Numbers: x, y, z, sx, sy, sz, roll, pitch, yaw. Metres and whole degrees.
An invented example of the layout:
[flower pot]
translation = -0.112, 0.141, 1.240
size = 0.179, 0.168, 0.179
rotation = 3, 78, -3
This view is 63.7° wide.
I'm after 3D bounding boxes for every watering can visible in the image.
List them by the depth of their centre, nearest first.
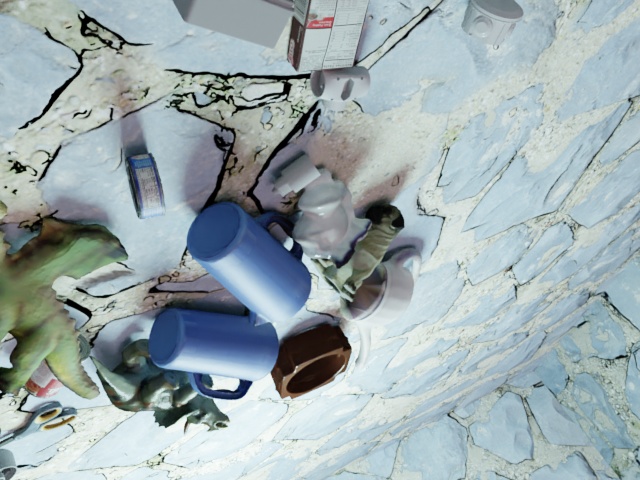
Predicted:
[watering can]
translation = 0.130, 0.167, 1.235
size = 0.105, 0.345, 0.223
rotation = 35, 10, 39

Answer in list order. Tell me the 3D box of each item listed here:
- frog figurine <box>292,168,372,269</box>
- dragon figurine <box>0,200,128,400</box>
[frog figurine]
translation = 0.003, -0.046, 0.914
size = 0.138, 0.157, 0.123
rotation = -43, 22, -12
[dragon figurine]
translation = -0.379, 0.082, 0.731
size = 0.124, 0.243, 0.402
rotation = 45, -6, 39
